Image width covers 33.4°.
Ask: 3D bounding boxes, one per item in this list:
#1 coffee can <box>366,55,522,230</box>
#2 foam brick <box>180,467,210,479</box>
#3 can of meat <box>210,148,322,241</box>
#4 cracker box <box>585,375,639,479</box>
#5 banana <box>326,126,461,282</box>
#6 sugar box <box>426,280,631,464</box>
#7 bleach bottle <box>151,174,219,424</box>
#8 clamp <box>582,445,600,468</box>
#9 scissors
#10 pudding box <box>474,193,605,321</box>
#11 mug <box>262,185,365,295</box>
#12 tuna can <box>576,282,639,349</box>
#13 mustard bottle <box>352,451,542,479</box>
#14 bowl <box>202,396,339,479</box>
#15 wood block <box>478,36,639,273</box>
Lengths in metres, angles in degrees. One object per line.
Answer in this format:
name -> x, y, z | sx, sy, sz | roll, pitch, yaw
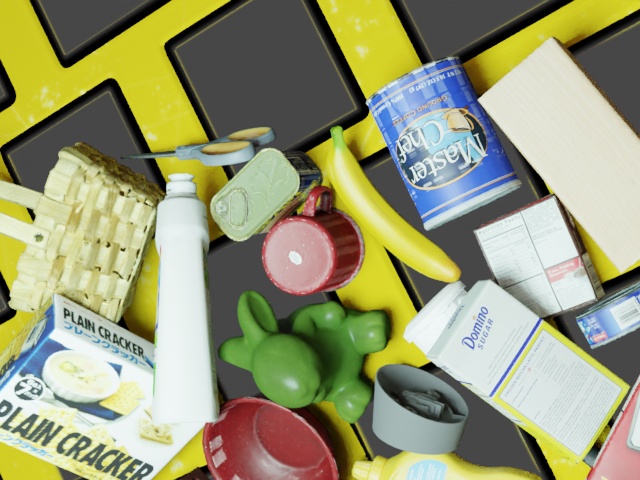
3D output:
coffee can -> 0.120, -0.094, 1.040 | 0.103, 0.102, 0.140 | -27, 86, 20
foam brick -> -0.137, 0.304, 1.195 | 0.078, 0.053, 0.051 | 46, 107, 9
can of meat -> -0.053, -0.049, 1.116 | 0.102, 0.083, 0.057 | -43, 81, 18
cracker box -> 0.359, 0.182, 0.978 | 0.164, 0.072, 0.214 | 28, 90, 14
banana -> 0.065, -0.025, 1.088 | 0.037, 0.070, 0.198 | -39, 83, -14
sugar box -> 0.198, 0.125, 1.016 | 0.176, 0.048, 0.093 | 37, 80, -6
bleach bottle -> -0.139, 0.060, 1.087 | 0.068, 0.102, 0.251 | -1, 81, -6
clamp -> 0.306, 0.247, 1.040 | 0.172, 0.039, 0.120 | -3, 98, 16
scissors -> -0.127, -0.102, 1.165 | 0.202, 0.096, 0.016 | 8, 120, 48
pudding box -> 0.215, 0.022, 1.051 | 0.090, 0.039, 0.113 | -24, 84, 24
mug -> -0.007, 0.001, 1.105 | 0.093, 0.081, 0.117 | 14, 100, 18
tuna can -> 0.286, 0.068, 1.005 | 0.086, 0.086, 0.034 | -31, 82, 19
mustard bottle -> 0.124, 0.262, 1.095 | 0.192, 0.058, 0.096 | 14, 98, 18
bowl -> -0.043, 0.224, 1.138 | 0.162, 0.055, 0.162 | 12, 120, 22
wood block -> 0.254, -0.081, 1.001 | 0.091, 0.090, 0.206 | -41, 82, 18
